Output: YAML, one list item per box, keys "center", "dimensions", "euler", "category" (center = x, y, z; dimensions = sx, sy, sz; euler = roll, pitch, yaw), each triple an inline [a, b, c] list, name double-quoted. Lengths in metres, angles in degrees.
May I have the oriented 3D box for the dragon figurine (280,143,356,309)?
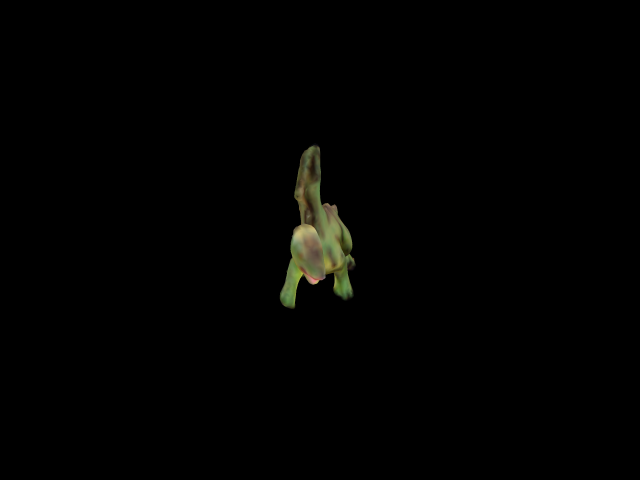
- center: [0.003, -0.043, 0.850]
  dimensions: [0.122, 0.237, 0.420]
  euler: [2, 32, 3]
  category: "dragon figurine"
